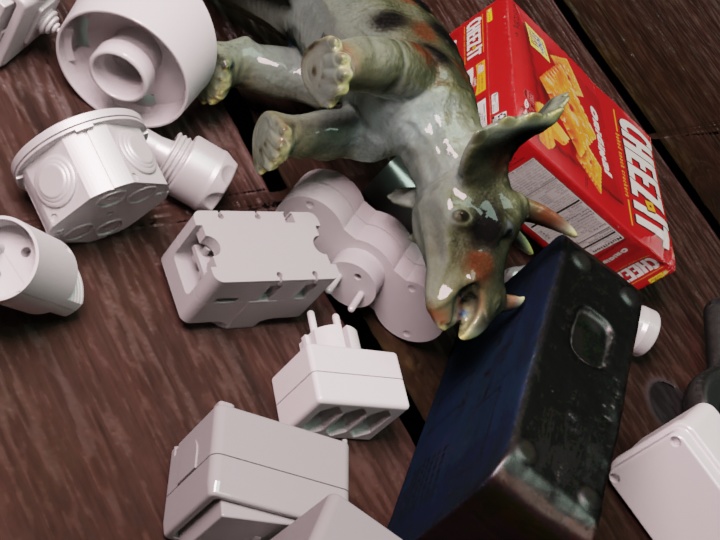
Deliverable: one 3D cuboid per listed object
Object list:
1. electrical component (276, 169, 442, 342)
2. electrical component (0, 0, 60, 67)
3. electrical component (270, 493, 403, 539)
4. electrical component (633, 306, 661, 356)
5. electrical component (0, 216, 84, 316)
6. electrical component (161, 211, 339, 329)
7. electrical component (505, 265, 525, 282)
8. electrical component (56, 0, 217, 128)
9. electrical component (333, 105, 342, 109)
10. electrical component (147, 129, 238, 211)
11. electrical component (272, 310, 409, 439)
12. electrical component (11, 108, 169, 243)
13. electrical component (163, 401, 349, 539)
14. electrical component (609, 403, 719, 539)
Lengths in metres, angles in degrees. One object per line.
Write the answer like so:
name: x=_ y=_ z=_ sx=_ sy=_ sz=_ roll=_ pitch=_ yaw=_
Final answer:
electrical component: x=0.000 y=0.000 z=0.717 sx=0.138 sy=0.052 sz=0.073 roll=39 pitch=42 yaw=-5
electrical component: x=-0.231 y=-0.173 z=0.666 sx=0.096 sy=0.061 sz=0.061 roll=37 pitch=42 yaw=-9
electrical component: x=-0.007 y=0.177 z=0.528 sx=0.109 sy=0.108 sz=0.056 roll=37 pitch=42 yaw=-9
electrical component: x=0.210 y=0.042 z=0.859 sx=0.046 sy=0.040 sz=0.040 roll=24 pitch=46 yaw=-13
electrical component: x=-0.174 y=0.001 z=0.572 sx=0.043 sy=0.043 sz=0.081 roll=56 pitch=1 yaw=12
electrical component: x=-0.069 y=0.000 z=0.660 sx=0.089 sy=0.055 sz=0.050 roll=-2 pitch=59 yaw=-39
electrical component: x=0.132 y=0.012 z=0.825 sx=0.061 sy=0.035 sz=0.035 roll=-12 pitch=66 yaw=-46
electrical component: x=-0.142 y=-0.143 z=0.686 sx=0.099 sy=0.099 sz=0.064 roll=33 pitch=49 yaw=-13
electrical component: x=0.024 y=-0.142 z=0.849 sx=0.138 sy=0.052 sz=0.073 roll=-25 pitch=75 yaw=-46
electrical component: x=-0.113 y=-0.067 z=0.688 sx=0.062 sy=0.043 sz=0.043 roll=30 pitch=44 yaw=-14
electrical component: x=-0.016 y=0.059 z=0.661 sx=0.066 sy=0.047 sz=0.076 roll=9 pitch=53 yaw=-33
electrical component: x=-0.154 y=-0.054 z=0.619 sx=0.080 sy=0.080 sz=0.051 roll=-17 pitch=75 yaw=-45
electrical component: x=-0.049 y=0.121 z=0.575 sx=0.096 sy=0.061 sz=0.061 roll=21 pitch=47 yaw=-24
electrical component: x=0.241 y=0.162 z=0.759 sx=0.057 sy=0.078 sz=0.113 roll=-23 pitch=73 yaw=-49
